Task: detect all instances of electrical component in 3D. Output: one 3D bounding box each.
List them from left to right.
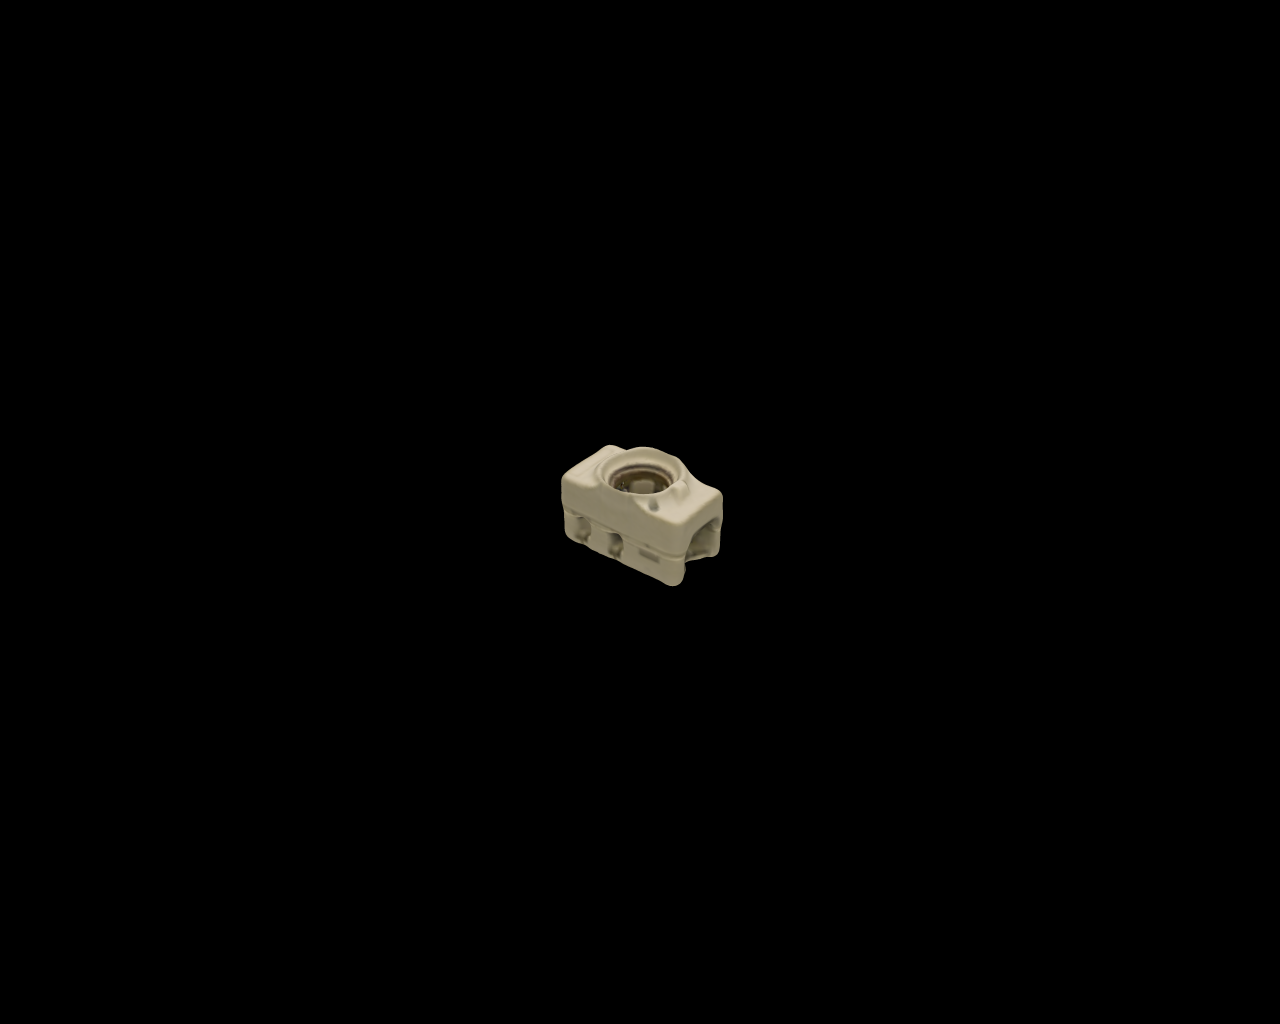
[{"bbox_3d":[0.001,-0.003,0.650,0.089,0.055,0.050,24,41,31],"label":"electrical component"}]
